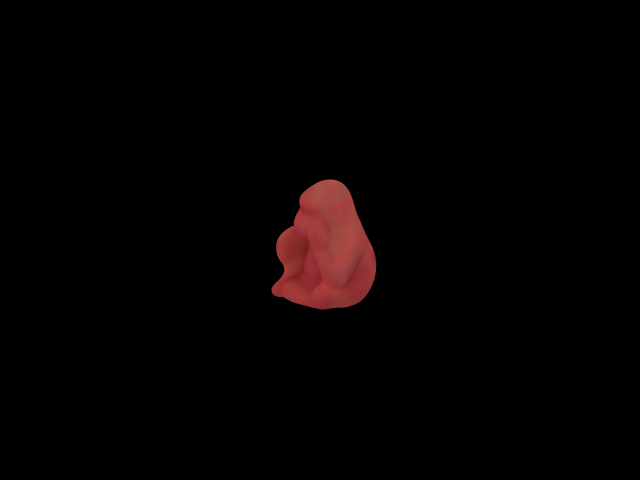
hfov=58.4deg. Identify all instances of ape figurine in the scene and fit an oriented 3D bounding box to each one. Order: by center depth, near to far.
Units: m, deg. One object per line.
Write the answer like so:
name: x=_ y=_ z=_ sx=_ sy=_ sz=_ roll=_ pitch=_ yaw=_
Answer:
ape figurine: x=0.004 y=0.001 z=0.400 sx=0.076 sy=0.092 sz=0.077 roll=-6 pitch=28 yaw=-11
